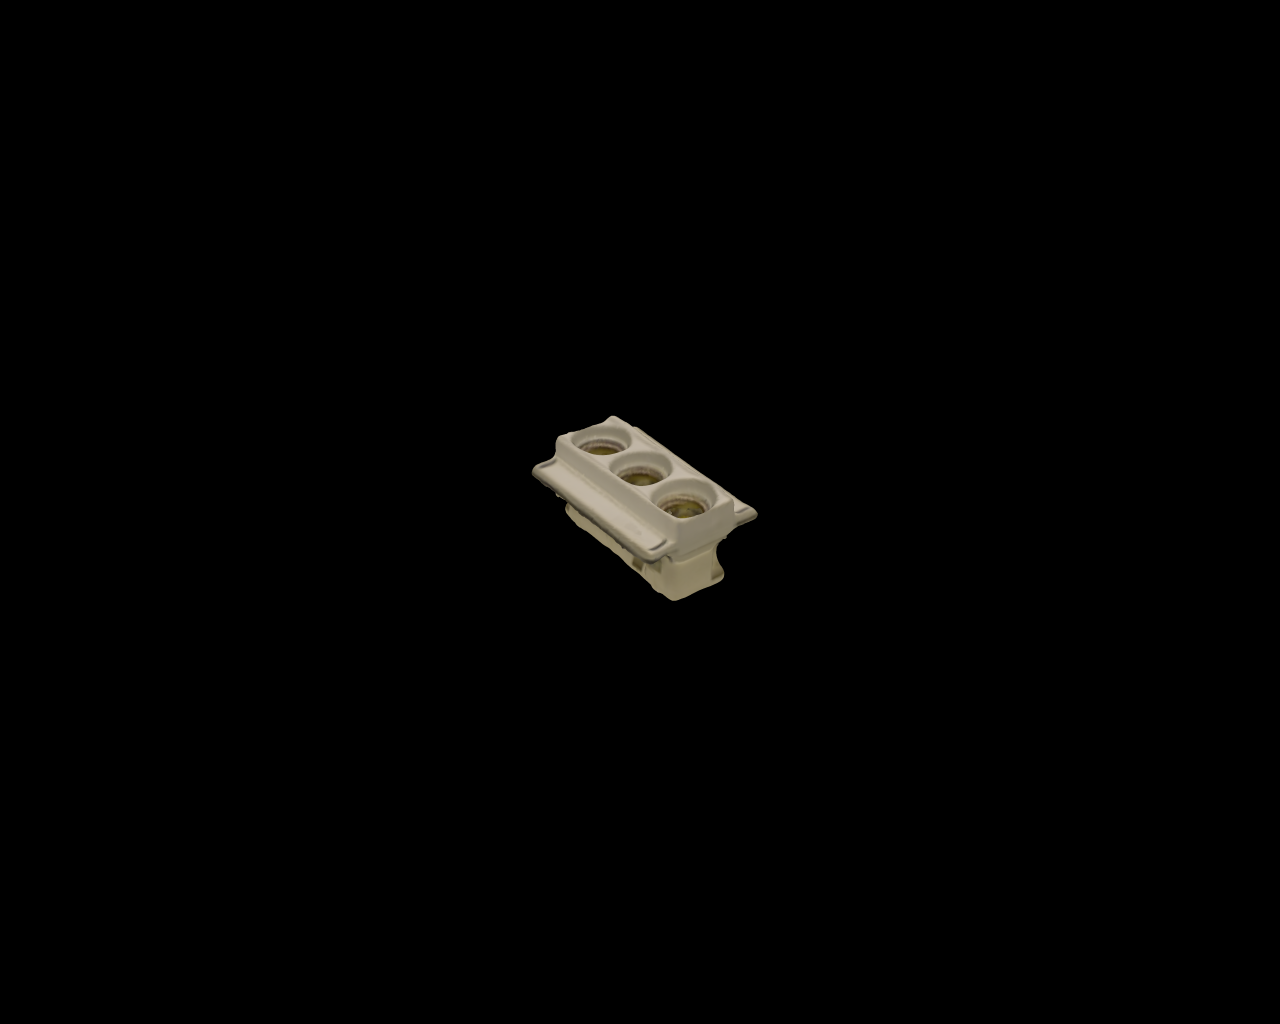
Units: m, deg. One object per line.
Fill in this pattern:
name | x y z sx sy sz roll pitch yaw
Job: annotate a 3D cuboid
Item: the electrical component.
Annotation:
electrical component | 0.001 -0.003 0.650 0.079 0.063 0.121 -22 40 -30
